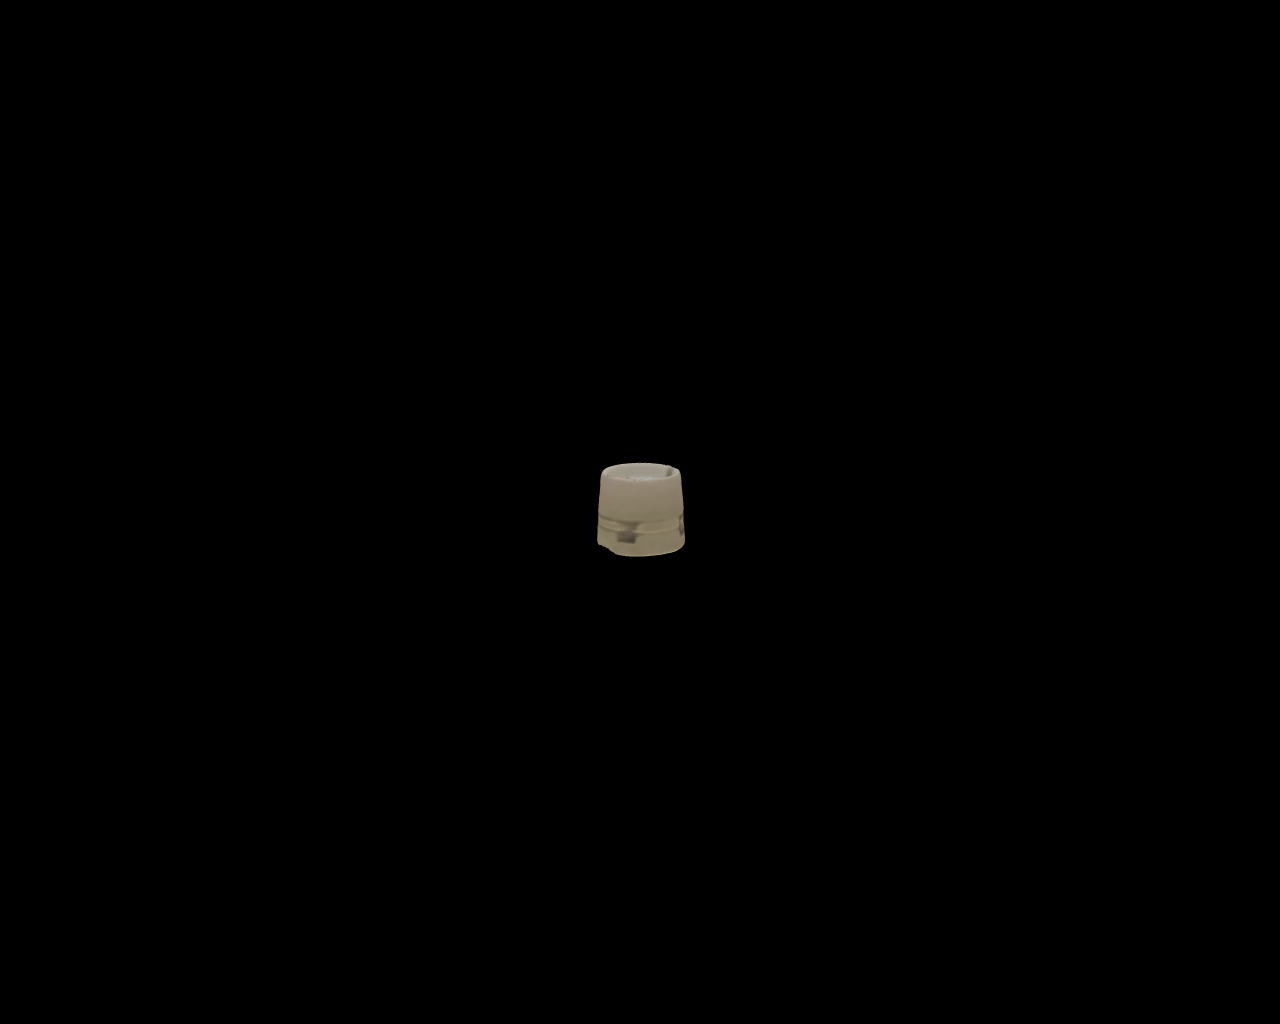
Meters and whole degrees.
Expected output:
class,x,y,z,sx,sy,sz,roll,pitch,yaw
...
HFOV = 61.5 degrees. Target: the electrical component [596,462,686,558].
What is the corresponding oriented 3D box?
class,x,y,z,sx,sy,sz,roll,pitch,yaw
electrical component,0.001,-0.003,0.650,0.055,0.047,0.055,0,15,0
